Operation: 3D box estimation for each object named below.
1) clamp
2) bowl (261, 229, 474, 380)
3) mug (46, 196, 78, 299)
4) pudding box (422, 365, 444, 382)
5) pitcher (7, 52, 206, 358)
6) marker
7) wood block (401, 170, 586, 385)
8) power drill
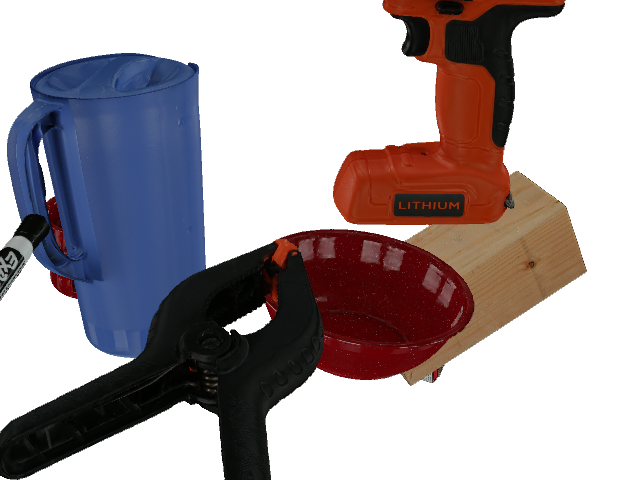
[{"bbox_3d":[-0.041,0.063,0.460,0.120,0.039,0.171,26,48,20],"label":"clamp"},{"bbox_3d":[0.028,0.053,0.776,0.162,0.055,0.162,7,28,-4],"label":"bowl"},{"bbox_3d":[-0.229,0.011,1.049,0.093,0.081,0.117,8,31,4],"label":"mug"},{"bbox_3d":[0.086,0.108,1.226,0.114,0.090,0.039,16,48,23],"label":"pudding box"},{"bbox_3d":[-0.165,-0.025,0.886,0.149,0.243,0.145,-6,24,-6],"label":"pitcher"},{"bbox_3d":[-0.199,0.022,0.660,0.020,0.020,0.121,0,37,16],"label":"marker"},{"bbox_3d":[0.139,0.035,1.032,0.206,0.090,0.090,-32,35,-7],"label":"wood block"},{"bbox_3d":[0.052,-0.098,0.598,0.184,0.188,0.057,1,36,-6],"label":"power drill"}]
